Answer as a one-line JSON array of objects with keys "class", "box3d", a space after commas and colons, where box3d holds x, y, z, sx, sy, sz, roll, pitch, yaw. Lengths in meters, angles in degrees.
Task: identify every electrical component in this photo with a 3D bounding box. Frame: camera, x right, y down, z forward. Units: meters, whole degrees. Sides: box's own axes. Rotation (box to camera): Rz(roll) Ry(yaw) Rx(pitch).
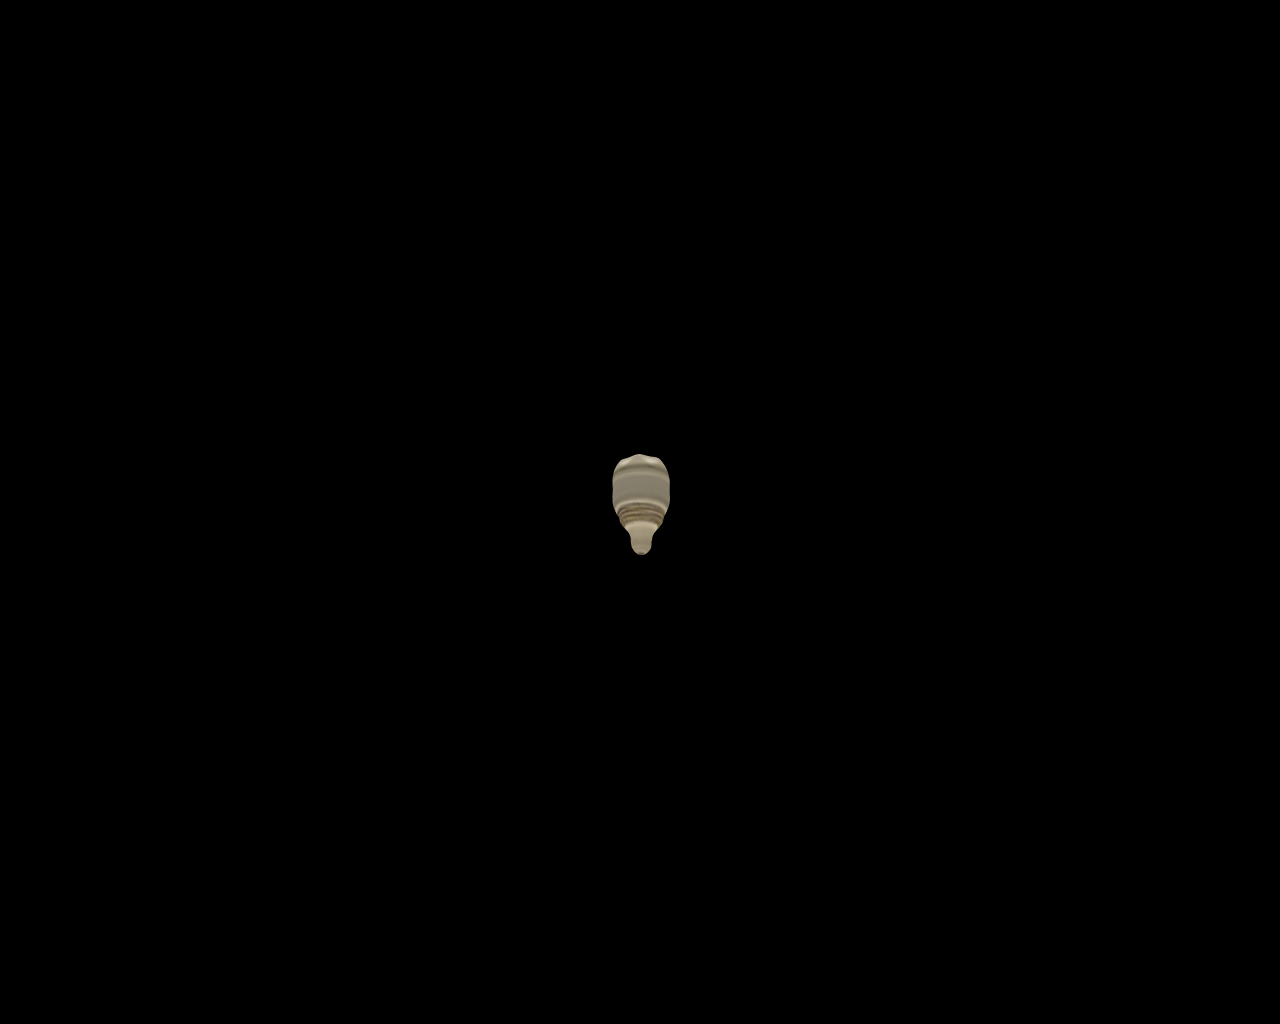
[{"class": "electrical component", "box3d": [0.001, -0.003, 0.650, 0.035, 0.061, 0.035, 0, -23, 0]}]
